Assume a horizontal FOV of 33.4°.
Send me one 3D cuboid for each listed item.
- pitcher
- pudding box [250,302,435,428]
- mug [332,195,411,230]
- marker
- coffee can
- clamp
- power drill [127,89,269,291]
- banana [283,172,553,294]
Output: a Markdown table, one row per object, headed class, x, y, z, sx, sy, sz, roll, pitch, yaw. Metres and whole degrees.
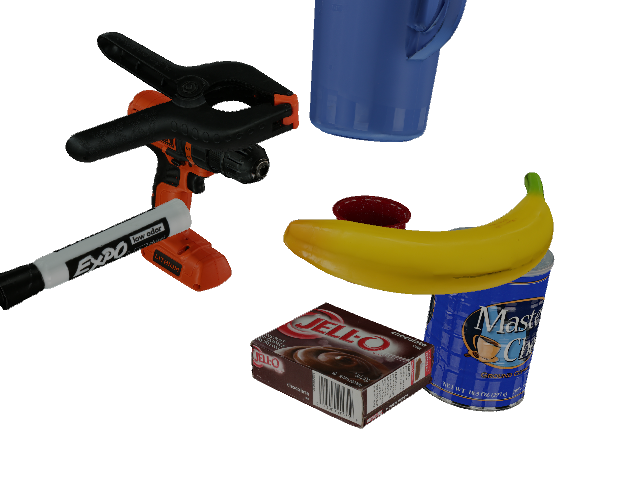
| class | x | y | z | sx | sy | sz | roll | pitch | yaw |
| --- | --- | --- | --- | --- | --- | --- | --- | --- | --- |
| pitcher | 0.061 | -0.212 | 0.943 | 0.145 | 0.243 | 0.149 | 8 | 15 | 7 |
| pudding box | 0.017 | 0.093 | 0.817 | 0.114 | 0.039 | 0.089 | 21 | 32 | 36 |
| mug | 0.068 | 0.005 | 1.266 | 0.117 | 0.081 | 0.093 | 17 | 28 | 25 |
| marker | -0.124 | 0.007 | 0.577 | 0.120 | 0.020 | 0.020 | -26 | 15 | -32 |
| coffee can | 0.150 | 0.070 | 0.981 | 0.103 | 0.140 | 0.103 | 7 | 21 | -3 |
| clamp | -0.103 | -0.112 | 0.807 | 0.171 | 0.120 | 0.039 | -1 | -27 | -4 |
| power drill | -0.125 | -0.045 | 1.090 | 0.185 | 0.188 | 0.057 | 30 | 38 | 35 |
| banana | 0.074 | 0.003 | 0.636 | 0.197 | 0.037 | 0.070 | -11 | 44 | -33 |
